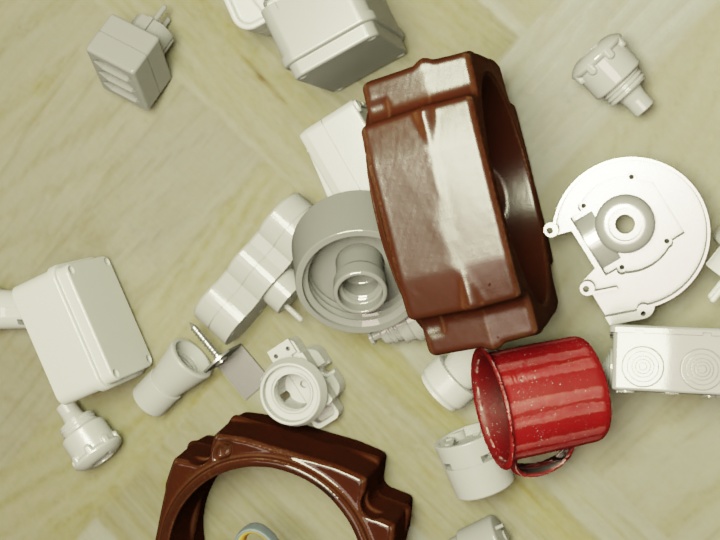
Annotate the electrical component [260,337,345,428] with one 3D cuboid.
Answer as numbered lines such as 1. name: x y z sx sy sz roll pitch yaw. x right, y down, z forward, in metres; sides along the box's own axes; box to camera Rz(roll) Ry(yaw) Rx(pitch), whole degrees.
1. electrical component: -0.050 0.097 0.897 0.058 0.057 0.078 -33 88 15

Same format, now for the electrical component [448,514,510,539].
1. electrical component: 0.090 0.232 0.886 0.078 0.040 0.040 -29 89 15

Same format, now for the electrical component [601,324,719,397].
1. electrical component: 0.232 0.069 0.804 0.100 0.100 0.048 2 84 14

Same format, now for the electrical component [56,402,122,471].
1. electrical component: -0.246 0.144 0.958 0.048 0.048 0.062 -40 79 15

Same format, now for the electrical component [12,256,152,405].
1. electrical component: -0.237 0.050 0.927 0.057 0.078 0.113 -23 90 18

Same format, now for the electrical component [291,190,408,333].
1. electrical component: 0.000 0.000 0.827 0.108 0.060 0.108 0 126 0

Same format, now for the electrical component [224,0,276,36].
1. electrical component: -0.057 -0.230 0.861 0.095 0.059 0.053 -24 90 15

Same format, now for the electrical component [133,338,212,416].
1. electrical component: -0.166 0.096 0.934 0.065 0.044 0.044 -44 85 19

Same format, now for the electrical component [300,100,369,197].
1. electrical component: 0.000 -0.080 0.862 0.061 0.062 0.096 -30 88 15

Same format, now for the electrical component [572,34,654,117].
1. electrical component: 0.196 -0.144 0.817 0.048 0.048 0.062 -43 92 14

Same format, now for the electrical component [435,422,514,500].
1. electrical component: 0.094 0.154 0.870 0.055 0.055 0.047 -19 95 15

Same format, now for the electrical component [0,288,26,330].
1. electrical component: -0.315 0.035 0.965 0.046 0.040 0.040 0 96 8

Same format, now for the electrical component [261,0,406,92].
1. electrical component: -0.017 -0.183 0.829 0.078 0.113 0.057 -26 87 15

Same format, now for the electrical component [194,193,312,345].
1. electrical component: -0.069 0.011 0.894 0.074 0.052 0.138 42 103 6

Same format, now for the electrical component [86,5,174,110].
1. electrical component: -0.182 -0.187 0.898 0.047 0.065 0.076 28 73 9

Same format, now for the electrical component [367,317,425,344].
1. electrical component: 0.043 0.040 0.876 0.078 0.040 0.040 -26 90 16

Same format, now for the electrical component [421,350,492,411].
1. electrical component: 0.083 0.081 0.868 0.055 0.045 0.045 -45 85 15

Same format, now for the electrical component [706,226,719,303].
1. electrical component: 0.281 -0.008 0.790 0.047 0.083 0.075 37 103 8
